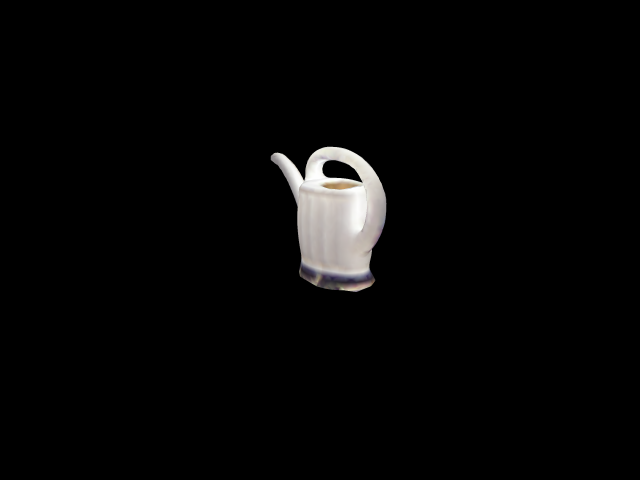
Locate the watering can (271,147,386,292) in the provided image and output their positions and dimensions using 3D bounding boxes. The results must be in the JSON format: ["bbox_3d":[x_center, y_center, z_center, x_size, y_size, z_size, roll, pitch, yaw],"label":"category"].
[{"bbox_3d":[0.003,-0.043,0.850,0.104,0.222,0.350,-6,13,-28],"label":"watering can"}]
